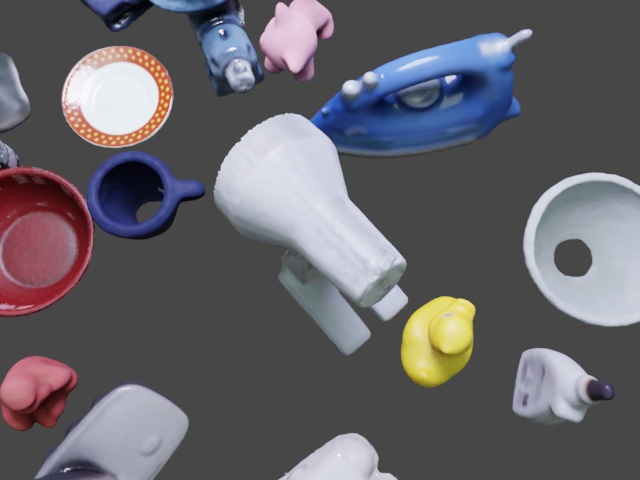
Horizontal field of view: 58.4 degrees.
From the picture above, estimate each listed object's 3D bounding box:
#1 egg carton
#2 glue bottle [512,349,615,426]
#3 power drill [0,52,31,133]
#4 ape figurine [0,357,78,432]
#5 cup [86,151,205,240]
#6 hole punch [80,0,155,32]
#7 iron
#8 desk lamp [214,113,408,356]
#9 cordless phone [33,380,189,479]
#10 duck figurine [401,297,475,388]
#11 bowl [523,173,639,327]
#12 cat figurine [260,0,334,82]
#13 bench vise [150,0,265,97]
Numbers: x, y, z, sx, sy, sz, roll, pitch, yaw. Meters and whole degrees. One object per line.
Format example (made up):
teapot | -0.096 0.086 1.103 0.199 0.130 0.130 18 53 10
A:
egg carton | 0.007 0.272 0.575 0.150 0.069 0.107 -38 82 -8
glue bottle | 0.236 0.144 0.556 0.037 0.173 0.078 15 78 2
power drill | -0.388 -0.190 0.587 0.075 0.208 0.229 -25 80 -6
ape figurine | -0.291 0.153 0.579 0.078 0.092 0.076 -27 80 -7
cup | -0.178 -0.040 0.621 0.118 0.095 0.092 -7 79 -3
hole punch | -0.246 -0.324 0.679 0.109 0.091 0.101 -44 83 -9
iron | 0.101 -0.166 0.631 0.258 0.141 0.118 -16 79 -5
desk lamp | 0.005 0.002 0.557 0.118 0.213 0.203 -41 82 -9
cordless phone | -0.206 0.203 0.524 0.094 0.185 0.148 36 80 6
duck figurine | 0.130 0.106 0.605 0.077 0.086 0.105 30 79 5
bowl | 0.298 0.015 0.634 0.167 0.075 0.167 0 78 -2
cat figurine | -0.028 -0.240 0.655 0.067 0.118 0.128 19 78 2
bench vise | -0.111 -0.270 0.606 0.121 0.220 0.207 -41 82 -9
